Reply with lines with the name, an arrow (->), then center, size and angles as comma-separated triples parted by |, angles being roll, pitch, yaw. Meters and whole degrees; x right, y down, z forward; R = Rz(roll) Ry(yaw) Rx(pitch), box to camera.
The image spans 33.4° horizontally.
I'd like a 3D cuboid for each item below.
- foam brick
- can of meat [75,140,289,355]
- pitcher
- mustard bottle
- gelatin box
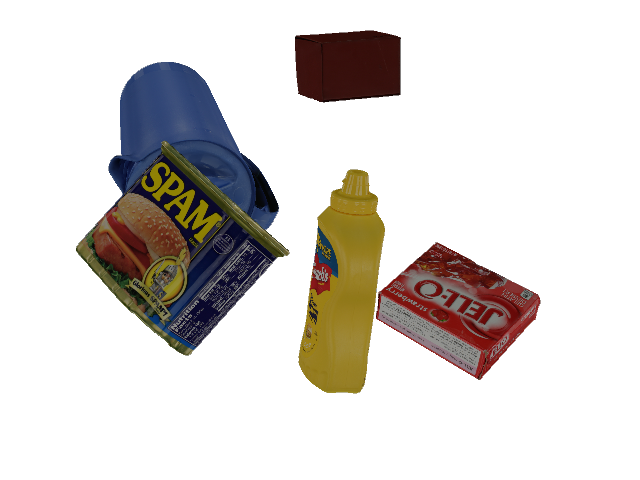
foam brick -> 0.024, -0.150, 0.914 | 0.078, 0.051, 0.053 | -8, 20, -24
can of meat -> -0.083, 0.004, 0.619 | 0.102, 0.084, 0.057 | 41, -1, 37
pitcher -> -0.145, -0.096, 1.153 | 0.145, 0.149, 0.243 | -21, 34, -1
mustard bottle -> 0.021, 0.032, 0.944 | 0.058, 0.192, 0.096 | 3, 18, -13
gelatin box -> 0.095, 0.046, 0.739 | 0.089, 0.030, 0.073 | 29, 46, 26
